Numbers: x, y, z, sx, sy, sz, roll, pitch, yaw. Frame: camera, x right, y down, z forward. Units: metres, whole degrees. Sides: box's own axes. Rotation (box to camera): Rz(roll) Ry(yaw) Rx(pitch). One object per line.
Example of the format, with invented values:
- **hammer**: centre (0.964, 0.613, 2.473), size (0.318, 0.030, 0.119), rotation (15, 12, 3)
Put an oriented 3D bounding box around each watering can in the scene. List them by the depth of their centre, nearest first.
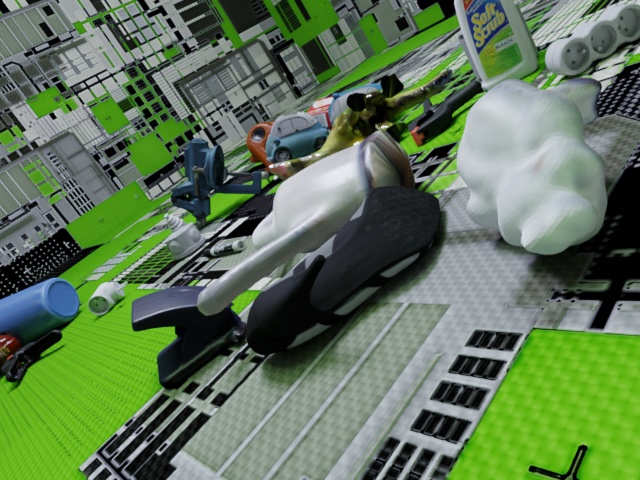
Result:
- **watering can**: centre (0.002, -0.032, 0.632), size (0.222, 0.103, 0.354), rotation (-24, 17, 26)

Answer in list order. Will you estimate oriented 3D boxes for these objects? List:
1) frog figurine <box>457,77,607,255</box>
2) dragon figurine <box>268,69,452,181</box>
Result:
- **frog figurine**: centre (0.163, -0.050, 0.414), size (0.163, 0.123, 0.134), rotation (-58, -4, -37)
- **dragon figurine**: centre (0.076, -0.222, 1.049), size (0.415, 0.122, 0.241), rotation (-32, 7, -28)
